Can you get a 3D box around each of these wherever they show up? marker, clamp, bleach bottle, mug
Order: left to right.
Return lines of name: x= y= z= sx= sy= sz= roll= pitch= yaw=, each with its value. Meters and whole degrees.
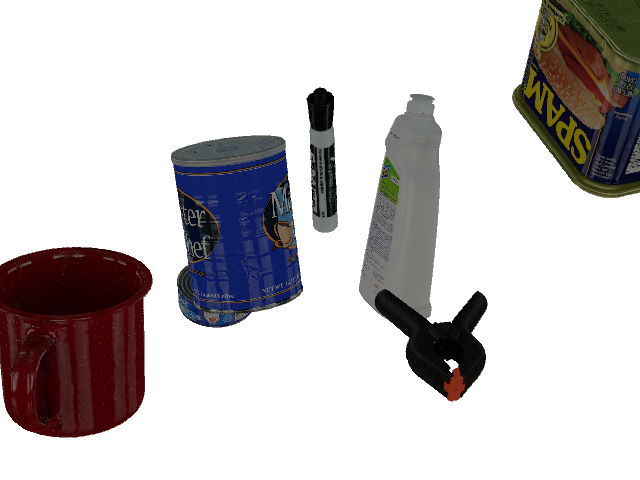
mug: x=-0.144 y=0.064 z=0.604 sx=0.093 sy=0.081 sz=0.117 roll=5 pitch=24 yaw=5
marker: x=0.002 y=-0.056 z=0.762 sx=0.020 sy=0.121 sz=0.020 roll=-2 pitch=42 yaw=1
bleach bottle: x=0.101 y=-0.040 z=1.226 sx=0.068 sy=0.251 sz=0.103 roll=-1 pitch=22 yaw=-24
clamp: x=0.132 y=0.099 z=1.088 sx=0.120 sy=0.039 sz=0.171 roll=-8 pitch=34 yaw=-9

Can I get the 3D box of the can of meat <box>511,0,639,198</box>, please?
can of meat: x=0.151 y=-0.088 z=0.564 sx=0.057 sy=0.084 sz=0.102 roll=-12 pitch=48 yaw=-16

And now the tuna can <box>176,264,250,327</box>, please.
tuna can: x=-0.113 y=0.056 z=1.166 sx=0.086 sy=0.034 sz=0.086 roll=2 pitch=36 yaw=-1

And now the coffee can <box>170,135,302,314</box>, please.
coffee can: x=-0.074 y=-0.016 z=0.964 sx=0.103 sy=0.140 sz=0.103 roll=-6 pitch=15 yaw=2
